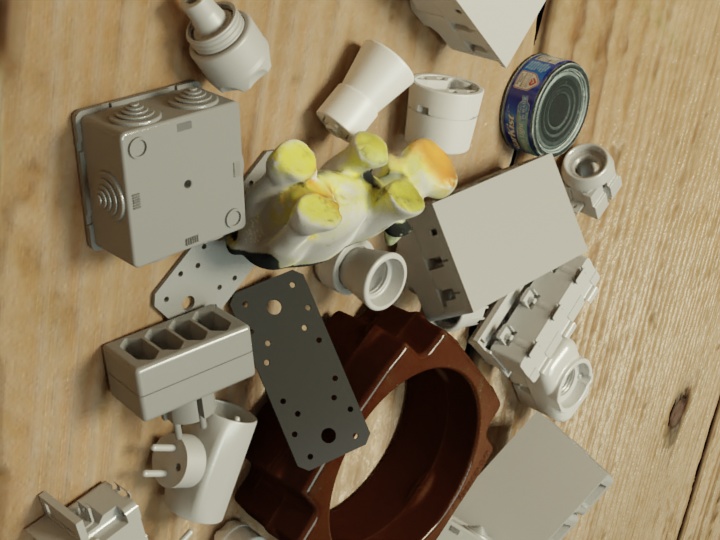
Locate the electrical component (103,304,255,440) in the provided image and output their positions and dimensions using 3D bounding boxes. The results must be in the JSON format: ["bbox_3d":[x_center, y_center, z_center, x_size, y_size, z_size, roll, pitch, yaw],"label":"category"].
[{"bbox_3d":[-0.115,0.075,0.701,0.083,0.047,0.075,-21,120,-33],"label":"electrical component"}]

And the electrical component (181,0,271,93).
[{"bbox_3d":[-0.083,-0.138,0.638,0.043,0.043,0.062,-52,138,-15],"label":"electrical component"}]

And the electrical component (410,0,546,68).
[{"bbox_3d":[0.065,-0.239,0.737,0.105,0.060,0.186,-60,141,-6],"label":"electrical component"}]

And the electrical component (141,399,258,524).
[{"bbox_3d":[-0.116,0.131,0.742,0.079,0.043,0.077,12,100,-49],"label":"electrical component"}]

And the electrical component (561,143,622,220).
[{"bbox_3d":[0.213,-0.085,0.995,0.066,0.048,0.055,-53,147,-15],"label":"electrical component"}]

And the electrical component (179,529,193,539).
[{"bbox_3d":[-0.136,0.212,0.736,0.079,0.077,0.043,-47,137,-22],"label":"electrical component"}]

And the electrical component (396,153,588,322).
[{"bbox_3d":[0.103,-0.027,0.870,0.150,0.062,0.089,-24,95,-39],"label":"electrical component"}]

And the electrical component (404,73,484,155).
[{"bbox_3d":[0.061,-0.116,0.803,0.055,0.055,0.047,-16,125,-43],"label":"electrical component"}]

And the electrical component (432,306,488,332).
[{"bbox_3d":[0.083,0.032,0.917,0.046,0.040,0.040,-2,111,-54],"label":"electrical component"}]

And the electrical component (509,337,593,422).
[{"bbox_3d":[0.187,0.102,1.052,0.053,0.059,0.095,-49,138,-19],"label":"electrical component"}]

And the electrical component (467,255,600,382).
[{"bbox_3d":[0.163,0.036,0.988,0.121,0.063,0.078,-56,140,-11],"label":"electrical component"}]

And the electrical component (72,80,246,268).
[{"bbox_3d":[-0.116,-0.057,0.639,0.100,0.048,0.099,-24,126,-38],"label":"electrical component"}]

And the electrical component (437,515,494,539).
[{"bbox_3d":[0.068,0.265,0.973,0.099,0.100,0.048,-60,171,-6],"label":"electrical component"}]

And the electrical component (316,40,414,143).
[{"bbox_3d":[0.001,-0.120,0.744,0.065,0.044,0.044,-52,139,-8],"label":"electrical component"}]

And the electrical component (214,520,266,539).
[{"bbox_3d":[-0.082,0.216,0.810,0.035,0.061,0.035,-25,126,-39],"label":"electrical component"}]

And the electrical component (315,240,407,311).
[{"bbox_3d":[0.000,0.000,0.793,0.045,0.055,0.045,-25,127,-39],"label":"electrical component"}]

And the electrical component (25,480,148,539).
[{"bbox_3d":[-0.175,0.175,0.701,0.064,0.042,0.081,-36,134,-36],"label":"electrical component"}]

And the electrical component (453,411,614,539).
[{"bbox_3d":[0.158,0.223,1.028,0.150,0.089,0.062,-49,155,3],"label":"electrical component"}]
